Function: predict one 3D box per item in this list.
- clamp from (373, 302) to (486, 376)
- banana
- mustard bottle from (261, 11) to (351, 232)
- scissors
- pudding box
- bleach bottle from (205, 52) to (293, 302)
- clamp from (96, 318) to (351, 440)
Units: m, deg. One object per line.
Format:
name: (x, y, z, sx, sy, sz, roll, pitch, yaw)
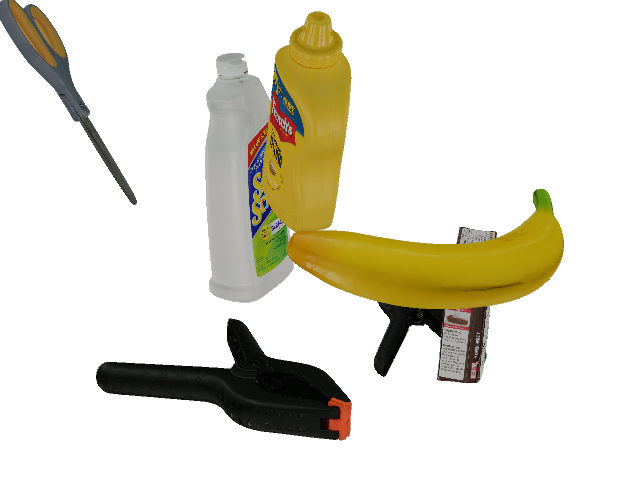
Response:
clamp: (0.116, 0.080, 1.176, 0.120, 0.171, 0.039, 5, -43, -5)
banana: (0.076, 0.011, 0.617, 0.197, 0.037, 0.070, -9, 39, -33)
mustard bottle: (-0.011, -0.102, 0.871, 0.058, 0.096, 0.192, -9, -41, -16)
scissors: (-0.216, -0.129, 0.941, 0.016, 0.201, 0.096, -28, 26, 10)
pudding box: (0.128, 0.055, 0.924, 0.039, 0.090, 0.113, 5, 33, 9)
bleach bottle: (-0.084, -0.068, 1.117, 0.068, 0.251, 0.102, 10, 29, 30)
clamp: (-0.055, 0.113, 0.878, 0.210, 0.036, 0.164, 12, 20, 31)
